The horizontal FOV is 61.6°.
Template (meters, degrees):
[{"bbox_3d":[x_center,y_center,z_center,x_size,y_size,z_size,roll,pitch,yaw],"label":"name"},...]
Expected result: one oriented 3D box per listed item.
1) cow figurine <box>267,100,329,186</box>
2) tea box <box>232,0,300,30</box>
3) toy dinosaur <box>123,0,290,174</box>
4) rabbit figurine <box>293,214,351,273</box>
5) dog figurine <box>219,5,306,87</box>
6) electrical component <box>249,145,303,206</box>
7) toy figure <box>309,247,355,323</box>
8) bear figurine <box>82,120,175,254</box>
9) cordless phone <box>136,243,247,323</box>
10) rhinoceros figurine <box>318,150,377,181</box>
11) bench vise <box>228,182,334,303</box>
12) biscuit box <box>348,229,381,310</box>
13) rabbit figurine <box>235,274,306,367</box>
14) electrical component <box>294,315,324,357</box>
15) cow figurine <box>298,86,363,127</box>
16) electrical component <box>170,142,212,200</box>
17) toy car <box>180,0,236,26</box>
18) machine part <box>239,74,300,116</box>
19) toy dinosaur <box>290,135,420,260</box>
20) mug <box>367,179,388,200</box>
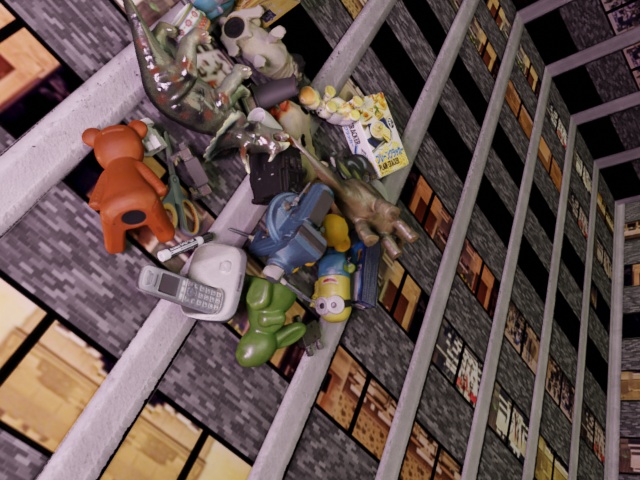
[{"bbox_3d":[-0.048,-0.212,1.221,0.127,0.085,0.195,4,72,-42],"label":"cow figurine"},{"bbox_3d":[-0.116,-0.532,1.181,0.068,0.170,0.098,29,59,-37],"label":"tea box"},{"bbox_3d":[-0.246,-0.279,1.008,0.404,0.131,0.192,32,70,-24],"label":"toy dinosaur"},{"bbox_3d":[-0.002,-0.003,1.135,0.162,0.173,0.122,-2,75,-43],"label":"rabbit figurine"},{"bbox_3d":[-0.128,-0.423,1.212,0.172,0.121,0.190,47,7,12],"label":"dog figurine"},{"bbox_3d":[-0.095,-0.146,1.122,0.058,0.115,0.134,3,77,-50],"label":"electrical component"},{"bbox_3d":[0.035,0.096,1.213,0.089,0.082,0.180,21,61,-40],"label":"toy figure"},{"bbox_3d":[-0.321,-0.095,0.887,0.120,0.131,0.196,-16,55,-15],"label":"bear figurine"},{"bbox_3d":[-0.227,0.059,0.945,0.184,0.089,0.146,27,60,-34],"label":"cordless phone"},{"bbox_3d":[0.063,-0.172,1.329,0.190,0.073,0.112,-22,93,-50],"label":"rhinoceros figurine"},{"bbox_3d":[-0.069,-0.001,1.013,0.128,0.241,0.223,33,61,-30],"label":"bench vise"},{"bbox_3d":[0.105,0.066,1.311,0.062,0.059,0.202,29,59,-37],"label":"biscuit box"},{"bbox_3d":[-0.111,0.159,1.037,0.159,0.121,0.170,20,82,-50],"label":"rabbit figurine"},{"bbox_3d":[-0.025,0.200,1.158,0.063,0.021,0.094,-25,95,-48],"label":"electrical component"},{"bbox_3d":[0.013,-0.328,1.325,0.167,0.098,0.068,13,74,-24],"label":"cow figurine"},{"bbox_3d":[-0.240,-0.127,0.999,0.045,0.078,0.102,-29,114,-10],"label":"electrical component"},{"bbox_3d":[-0.216,-0.531,1.125,0.109,0.103,0.162,54,47,-22],"label":"toy car"},{"bbox_3d":[-0.109,-0.311,1.159,0.039,0.139,0.084,-48,115,-83],"label":"machine part"},{"bbox_3d":[0.089,-0.081,1.186,0.199,0.105,0.470,51,7,35],"label":"toy dinosaur"},{"bbox_3d":[0.146,-0.098,1.393,0.109,0.081,0.107,31,48,-31],"label":"mug"}]
